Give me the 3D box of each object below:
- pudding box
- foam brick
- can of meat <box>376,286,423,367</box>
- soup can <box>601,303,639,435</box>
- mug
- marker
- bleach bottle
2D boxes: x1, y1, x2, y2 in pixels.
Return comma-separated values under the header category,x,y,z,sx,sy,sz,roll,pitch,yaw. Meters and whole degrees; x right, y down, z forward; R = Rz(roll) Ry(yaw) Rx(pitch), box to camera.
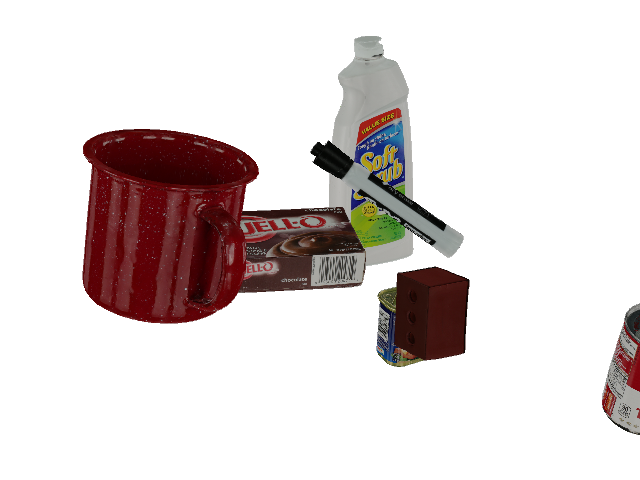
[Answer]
category,x,y,z,sx,sy,sz,roll,pitch,yaw
pudding box,-0.025,0.006,0.921,0.113,0.039,0.090,-1,28,-12
foam brick,0.108,0.071,1.041,0.051,0.078,0.053,-9,18,-32
can of meat,0.120,0.104,1.340,0.101,0.084,0.058,-12,30,-27
soup can,0.293,0.115,0.949,0.068,0.102,0.068,3,35,-2
mug,-0.077,-0.003,0.570,0.093,0.081,0.117,-10,29,-41
marker,0.045,-0.030,0.732,0.121,0.020,0.020,35,-5,-6
bleach bottle,0.050,-0.098,1.182,0.102,0.251,0.068,-10,24,-13
